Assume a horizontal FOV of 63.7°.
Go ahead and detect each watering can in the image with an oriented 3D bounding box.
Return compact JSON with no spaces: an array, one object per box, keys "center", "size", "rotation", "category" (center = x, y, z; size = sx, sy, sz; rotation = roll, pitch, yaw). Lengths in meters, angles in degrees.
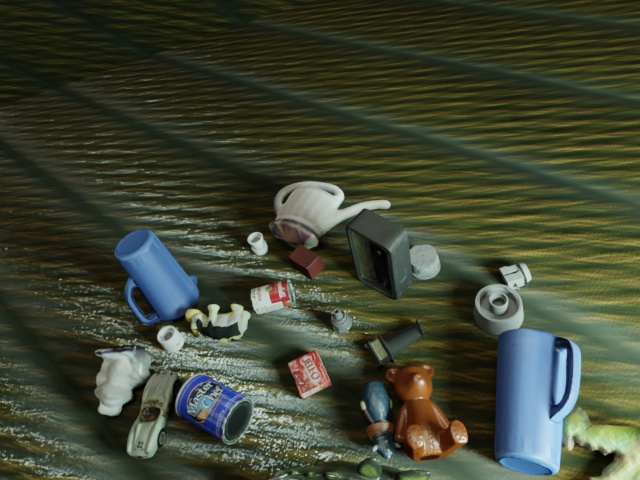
[{"center":[0.004,-0.073,1.449],"size":[0.349,0.101,0.229],"rotation":[13,56,28],"category":"watering can"}]

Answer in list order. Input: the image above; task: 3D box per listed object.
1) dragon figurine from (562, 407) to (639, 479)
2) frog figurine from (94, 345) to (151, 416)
[{"center":[0.576,0.417,0.846],"size":[0.243,0.120,0.417],"rotation":[-44,47,1],"category":"dragon figurine"},{"center":[-0.480,0.340,1.256],"size":[0.137,0.122,0.160],"rotation":[-6,83,2],"category":"frog figurine"}]
